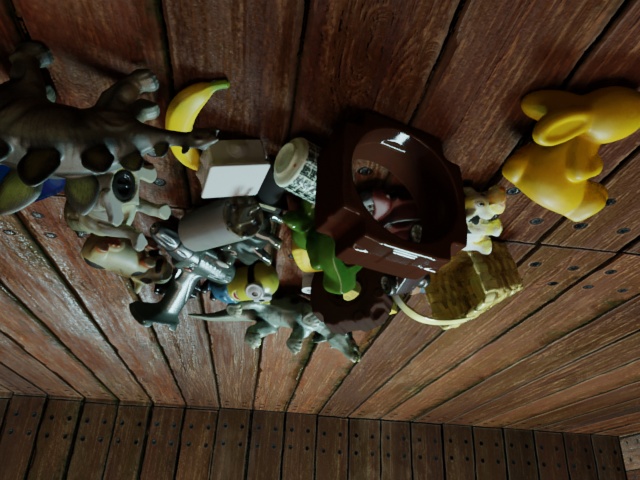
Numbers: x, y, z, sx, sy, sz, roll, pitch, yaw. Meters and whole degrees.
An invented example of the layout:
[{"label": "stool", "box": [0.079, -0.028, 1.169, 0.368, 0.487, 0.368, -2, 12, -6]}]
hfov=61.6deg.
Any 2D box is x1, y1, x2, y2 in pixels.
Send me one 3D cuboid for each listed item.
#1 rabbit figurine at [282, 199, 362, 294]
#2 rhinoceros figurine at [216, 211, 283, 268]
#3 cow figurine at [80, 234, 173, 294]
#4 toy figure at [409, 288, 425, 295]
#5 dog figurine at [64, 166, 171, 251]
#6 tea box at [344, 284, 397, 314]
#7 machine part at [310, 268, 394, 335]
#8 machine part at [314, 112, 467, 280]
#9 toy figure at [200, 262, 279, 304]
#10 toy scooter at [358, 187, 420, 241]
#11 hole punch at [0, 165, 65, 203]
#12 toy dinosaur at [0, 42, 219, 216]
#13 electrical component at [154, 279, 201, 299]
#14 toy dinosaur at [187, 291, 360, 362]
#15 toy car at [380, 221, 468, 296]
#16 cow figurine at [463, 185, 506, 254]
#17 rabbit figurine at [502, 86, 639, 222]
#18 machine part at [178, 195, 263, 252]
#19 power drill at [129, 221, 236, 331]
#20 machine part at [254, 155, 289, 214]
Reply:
[{"label": "rabbit figurine", "box": [-0.002, -0.003, 0.926, 0.170, 0.121, 0.159, 22, 155, 51]}, {"label": "rhinoceros figurine", "box": [-0.138, 0.003, 1.008, 0.112, 0.073, 0.190, 14, 150, -22]}, {"label": "cow figurine", "box": [-0.392, 0.045, 1.104, 0.127, 0.085, 0.194, -27, 142, 35]}, {"label": "toy figure", "box": [0.185, 0.089, 1.156, 0.154, 0.057, 0.064, 3, 169, -10]}, {"label": "dog figurine", "box": [-0.368, -0.071, 0.877, 0.191, 0.121, 0.172, 8, 128, 23]}, {"label": "tea box", "box": [0.087, 0.119, 1.212, 0.098, 0.068, 0.169, -20, 144, 36]}, {"label": "machine part", "box": [0.062, 0.101, 1.078, 0.179, 0.179, 0.056, -11, 146, 24]}, {"label": "machine part", "box": [0.096, -0.057, 0.732, 0.201, 0.201, 0.087, 16, 151, -23]}, {"label": "toy figure", "box": [-0.175, 0.094, 1.181, 0.180, 0.089, 0.082, -4, 167, 32]}, {"label": "toy scooter", "box": [0.149, -0.037, 0.908, 0.135, 0.075, 0.183, -13, 144, 24]}, {"label": "hole punch", "box": [-0.441, -0.112, 0.809, 0.116, 0.092, 0.142, -1, 149, 0]}, {"label": "toy dinosaur", "box": [-0.356, -0.133, 0.638, 0.472, 0.198, 0.105, 6, 147, 1]}, {"label": "electrical component", "box": [-0.320, 0.104, 1.245, 0.119, 0.048, 0.074, -19, 145, 35]}, {"label": "toy dinosaur", "box": [-0.090, 0.176, 1.280, 0.405, 0.131, 0.192, 13, -168, 13]}, {"label": "toy car", "box": [0.165, 0.025, 0.888, 0.089, 0.053, 0.202, -12, 147, -28]}, {"label": "cow figurine", "box": [0.254, -0.040, 0.900, 0.098, 0.068, 0.167, 6, 152, 8]}, {"label": "rabbit figurine", "box": [0.328, -0.133, 0.695, 0.162, 0.122, 0.173, 26, 132, -20]}, {"label": "machine part", "box": [-0.172, -0.028, 0.912, 0.079, 0.079, 0.243, 23, 159, -33]}, {"label": "power drill", "box": [-0.293, 0.074, 1.072, 0.086, 0.207, 0.232, 37, -173, 38]}, {"label": "machine part", "box": [-0.080, -0.084, 0.879, 0.084, 0.039, 0.139, 19, 151, -13]}]
